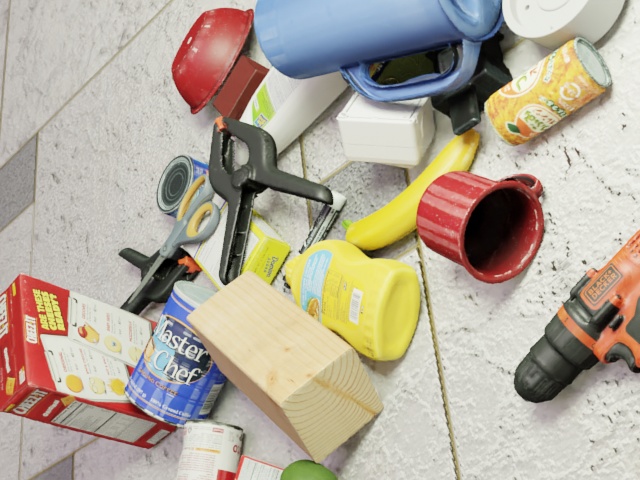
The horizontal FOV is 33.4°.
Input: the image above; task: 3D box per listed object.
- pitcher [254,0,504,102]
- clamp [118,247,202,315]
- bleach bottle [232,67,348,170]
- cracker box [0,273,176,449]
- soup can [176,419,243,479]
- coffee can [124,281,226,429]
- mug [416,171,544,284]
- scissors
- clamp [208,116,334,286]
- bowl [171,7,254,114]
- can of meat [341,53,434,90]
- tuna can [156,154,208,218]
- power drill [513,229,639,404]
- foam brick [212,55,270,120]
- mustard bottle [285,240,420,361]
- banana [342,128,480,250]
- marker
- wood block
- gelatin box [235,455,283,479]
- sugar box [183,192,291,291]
[{"bbox_3d":[0.053,-0.224,1.053,0.243,0.145,0.149,-9,43,42],"label":"pitcher"},{"bbox_3d":[-0.221,0.042,1.410,0.172,0.039,0.120,-26,58,33],"label":"clamp"},{"bbox_3d":[-0.038,-0.173,1.276,0.251,0.068,0.102,-44,42,32],"label":"bleach bottle"},{"bbox_3d":[-0.283,0.151,1.288,0.072,0.213,0.164,-42,45,26],"label":"cracker box"},{"bbox_3d":[-0.124,0.253,1.168,0.069,0.068,0.102,-12,63,47],"label":"soup can"},{"bbox_3d":[-0.150,0.132,1.229,0.103,0.102,0.140,36,101,52],"label":"coffee can"},{"bbox_3d":[0.149,-0.023,0.966,0.117,0.093,0.082,-40,30,-14],"label":"mug"},{"bbox_3d":[-0.178,0.014,1.320,0.202,0.016,0.096,-61,36,10],"label":"scissors"},{"bbox_3d":[-0.070,-0.069,1.213,0.165,0.036,0.210,-33,54,23],"label":"clamp"},{"bbox_3d":[-0.151,-0.249,1.413,0.162,0.055,0.162,-50,22,29],"label":"bowl"},{"bbox_3d":[0.075,-0.192,1.152,0.102,0.057,0.084,-55,38,17],"label":"can of meat"},{"bbox_3d":[-0.181,-0.070,1.420,0.086,0.033,0.086,-26,54,42],"label":"tuna can"},{"bbox_3d":[0.245,0.100,0.805,0.185,0.057,0.188,-53,40,19],"label":"power drill"},{"bbox_3d":[-0.090,-0.184,1.349,0.078,0.052,0.051,-56,39,15],"label":"foam brick"},{"bbox_3d":[0.021,0.051,1.095,0.192,0.058,0.096,21,108,53],"label":"mustard bottle"},{"bbox_3d":[0.086,-0.039,1.080,0.198,0.037,0.069,-35,48,35],"label":"banana"},{"bbox_3d":[-0.008,0.001,1.189,0.121,0.020,0.020,-61,38,10],"label":"marker"},{"bbox_3d":[-0.040,0.123,1.088,0.090,0.090,0.206,-37,35,-15],"label":"wood block"},{"bbox_3d":[-0.057,0.270,1.110,0.089,0.030,0.073,3,73,51],"label":"gelatin box"},{"bbox_3d":[-0.107,0.003,1.288,0.093,0.048,0.176,-59,35,11],"label":"sugar box"}]
